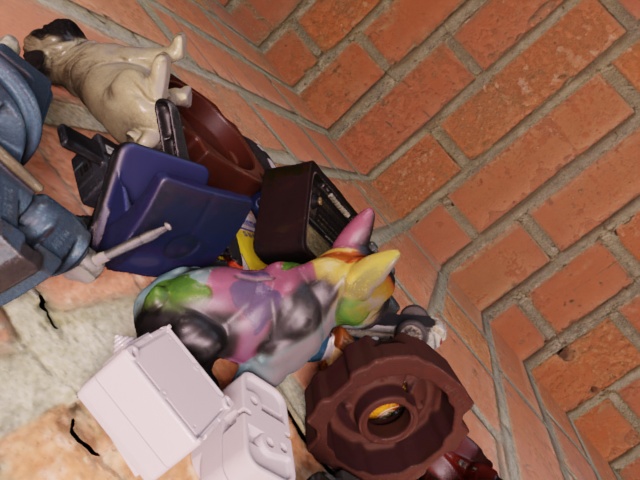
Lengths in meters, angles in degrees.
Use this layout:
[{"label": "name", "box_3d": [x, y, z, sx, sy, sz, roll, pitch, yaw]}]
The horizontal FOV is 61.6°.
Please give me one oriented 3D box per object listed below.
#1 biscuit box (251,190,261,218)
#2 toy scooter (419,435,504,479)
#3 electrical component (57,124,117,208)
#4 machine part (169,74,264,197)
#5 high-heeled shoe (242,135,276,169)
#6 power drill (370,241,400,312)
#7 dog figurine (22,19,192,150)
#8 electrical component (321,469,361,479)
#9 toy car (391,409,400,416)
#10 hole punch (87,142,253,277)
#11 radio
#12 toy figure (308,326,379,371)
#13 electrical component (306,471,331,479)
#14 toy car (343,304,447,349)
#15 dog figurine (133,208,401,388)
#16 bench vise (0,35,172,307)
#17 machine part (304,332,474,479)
[{"label": "biscuit box", "box_3d": [-0.039, -0.010, 0.848, 0.059, 0.063, 0.202, 56, 1, 35]}, {"label": "toy scooter", "box_3d": [0.156, 0.277, 0.670, 0.135, 0.075, 0.183, 41, -21, 9]}, {"label": "electrical component", "box_3d": [-0.227, -0.069, 0.561, 0.119, 0.048, 0.075, 27, 26, -55]}, {"label": "machine part", "box_3d": [-0.186, -0.141, 0.795, 0.201, 0.087, 0.201, 57, 15, 28]}, {"label": "high-heeled shoe", "box_3d": [-0.088, -0.092, 0.976, 0.249, 0.086, 0.145, 61, 15, 22]}, {"label": "power drill", "box_3d": [0.084, 0.053, 1.107, 0.232, 0.086, 0.207, 52, 11, 5]}, {"label": "dog figurine", "box_3d": [-0.258, -0.172, 0.614, 0.191, 0.121, 0.172, 5, 38, -3]}, {"label": "electrical component", "box_3d": [0.033, 0.265, 0.529, 0.094, 0.021, 0.063, 42, 16, -27]}, {"label": "toy car", "box_3d": [0.157, 0.240, 0.803, 0.109, 0.103, 0.161, 56, 14, 28]}, {"label": "hole punch", "box_3d": [-0.138, -0.017, 0.497, 0.092, 0.115, 0.142, 26, 9, 36]}, {"label": "radio", "box_3d": [-0.002, -0.002, 0.731, 0.229, 0.073, 0.131, 45, 44, -58]}, {"label": "toy figure", "box_3d": [0.000, 0.124, 0.638, 0.154, 0.064, 0.058, 22, 65, -8]}, {"label": "electrical component", "box_3d": [0.007, 0.254, 0.412, 0.134, 0.058, 0.115, 45, 13, -19]}, {"label": "toy car", "box_3d": [0.063, 0.117, 0.702, 0.073, 0.202, 0.056, -40, 131, -73]}, {"label": "dog figurine", "box_3d": [-0.035, 0.048, 0.494, 0.191, 0.219, 0.109, 41, 13, -33]}, {"label": "bench vise", "box_3d": [-0.239, -0.075, 0.401, 0.223, 0.129, 0.241, 36, 26, -38]}, {"label": "machine part", "box_3d": [0.070, 0.180, 0.571, 0.179, 0.179, 0.056, 43, 13, -24]}]
